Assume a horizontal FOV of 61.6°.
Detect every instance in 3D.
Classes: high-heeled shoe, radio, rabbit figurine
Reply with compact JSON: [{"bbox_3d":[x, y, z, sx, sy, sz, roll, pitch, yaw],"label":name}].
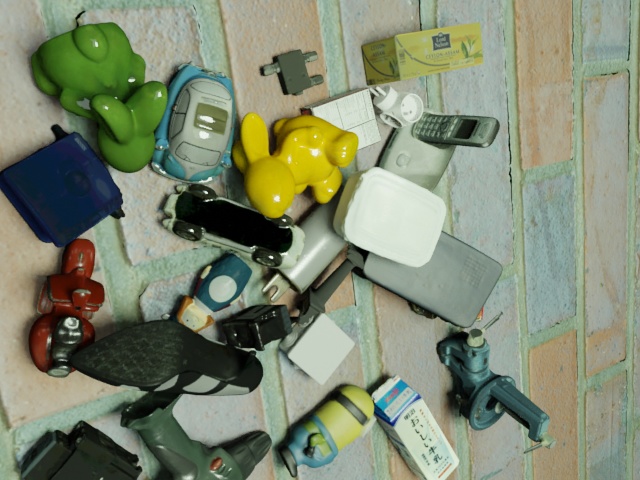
[{"bbox_3d":[-0.191,0.169,0.706,0.249,0.145,0.086,6,59,-20],"label":"high-heeled shoe"},{"bbox_3d":[0.177,0.046,0.906,0.229,0.073,0.131,27,86,-9],"label":"radio"},{"bbox_3d":[-0.239,-0.163,0.639,0.121,0.159,0.170,-32,114,-31],"label":"rabbit figurine"},{"bbox_3d":[-0.048,-0.107,0.747,0.162,0.122,0.173,39,53,-3],"label":"rabbit figurine"}]

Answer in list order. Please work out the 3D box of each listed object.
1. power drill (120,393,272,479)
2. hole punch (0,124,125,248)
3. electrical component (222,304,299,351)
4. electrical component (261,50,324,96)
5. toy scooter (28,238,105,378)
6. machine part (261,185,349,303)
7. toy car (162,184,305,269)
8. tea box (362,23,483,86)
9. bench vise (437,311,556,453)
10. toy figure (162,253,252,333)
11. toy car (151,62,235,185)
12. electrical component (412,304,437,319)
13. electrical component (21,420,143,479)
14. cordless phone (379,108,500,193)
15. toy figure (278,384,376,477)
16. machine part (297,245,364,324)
[{"bbox_3d":[-0.182,0.292,0.779,0.232,0.086,0.207,-37,117,-44],"label":"power drill"},{"bbox_3d":[-0.312,-0.061,0.654,0.116,0.092,0.142,-38,111,-21],"label":"hole punch"},{"bbox_3d":[-0.080,0.124,0.812,0.119,0.075,0.047,-25,105,-49],"label":"electrical component"},{"bbox_3d":[-0.040,-0.247,0.802,0.094,0.021,0.063,-24,110,-24],"label":"electrical component"},{"bbox_3d":[-0.305,0.092,0.655,0.075,0.135,0.183,12,94,-30],"label":"toy scooter"},{"bbox_3d":[-0.002,-0.003,0.835,0.243,0.079,0.079,-47,117,-12],"label":"machine part"},{"bbox_3d":[-0.120,-0.017,0.756,0.202,0.056,0.073,19,72,-8],"label":"toy car"},{"bbox_3d":[0.165,-0.297,0.861,0.170,0.098,0.068,-20,108,-26],"label":"tea box"},{"bbox_3d":[0.325,0.275,0.979,0.129,0.241,0.223,-14,121,-30],"label":"bench vise"},{"bbox_3d":[-0.166,0.087,0.777,0.064,0.057,0.154,40,79,11],"label":"toy figure"},{"bbox_3d":[-0.156,-0.152,0.712,0.109,0.103,0.161,14,94,-30],"label":"toy car"},{"bbox_3d":[0.201,0.091,0.982,0.078,0.045,0.102,-23,114,-54],"label":"electrical component"},{"bbox_3d":[-0.329,0.318,0.727,0.134,0.058,0.115,46,75,-27],"label":"electrical component"},{"bbox_3d":[0.193,-0.135,0.855,0.088,0.184,0.146,31,83,-34],"label":"cordless phone"},{"bbox_3d":[0.014,0.316,0.898,0.180,0.082,0.089,-26,112,-20],"label":"toy figure"},{"bbox_3d":[0.014,0.071,0.839,0.039,0.084,0.139,42,97,-6],"label":"machine part"}]
